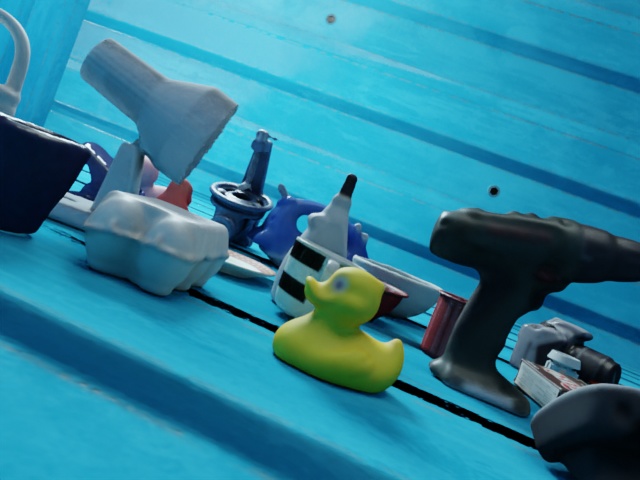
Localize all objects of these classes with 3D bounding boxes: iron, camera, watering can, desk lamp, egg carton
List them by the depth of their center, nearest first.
[{"bbox_3d":[-0.148,0.003,0.537,0.107,0.069,0.150,22,2,4],"label":"egg carton"},{"bbox_3d":[-0.376,-0.158,0.610,0.101,0.194,0.172,20,3,-33],"label":"watering can"},{"bbox_3d":[-0.223,-0.110,0.670,0.203,0.213,0.118,21,2,-10],"label":"desk lamp"},{"bbox_3d":[0.407,0.190,0.931,0.144,0.101,0.136,20,3,-43],"label":"camera"},{"bbox_3d":[0.005,0.002,1.059,0.259,0.141,0.118,21,2,-17],"label":"iron"}]

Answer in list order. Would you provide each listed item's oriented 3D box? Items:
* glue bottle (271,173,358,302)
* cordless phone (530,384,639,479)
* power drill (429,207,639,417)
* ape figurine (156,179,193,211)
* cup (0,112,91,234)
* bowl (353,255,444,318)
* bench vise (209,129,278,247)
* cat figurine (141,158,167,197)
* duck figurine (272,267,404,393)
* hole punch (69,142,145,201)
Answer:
[{"bbox_3d":[0.006,0.002,0.676,0.078,0.173,0.037,21,2,-20],"label":"glue bottle"},{"bbox_3d":[0.257,0.107,0.424,0.148,0.185,0.094,21,2,-15],"label":"cordless phone"},{"bbox_3d":[0.212,0.068,0.602,0.229,0.208,0.076,22,2,8],"label":"power drill"},{"bbox_3d":[-0.204,-0.043,0.804,0.077,0.092,0.076,23,3,24],"label":"ape figurine"},{"bbox_3d":[-0.274,-0.060,0.503,0.117,0.095,0.092,22,2,1],"label":"cup"},{"bbox_3d":[0.122,0.088,0.979,0.167,0.075,0.167,22,2,-1],"label":"bowl"},{"bbox_3d":[-0.144,-0.100,1.091,0.122,0.220,0.207,21,2,-12],"label":"bench vise"},{"bbox_3d":[-0.296,-0.102,1.000,0.128,0.118,0.067,21,2,-22],"label":"cat figurine"},{"bbox_3d":[0.024,0.066,0.455,0.104,0.086,0.077,21,2,-5],"label":"duck figurine"},{"bbox_3d":[-0.309,-0.086,0.843,0.101,0.091,0.108,21,2,-7],"label":"hole punch"}]
